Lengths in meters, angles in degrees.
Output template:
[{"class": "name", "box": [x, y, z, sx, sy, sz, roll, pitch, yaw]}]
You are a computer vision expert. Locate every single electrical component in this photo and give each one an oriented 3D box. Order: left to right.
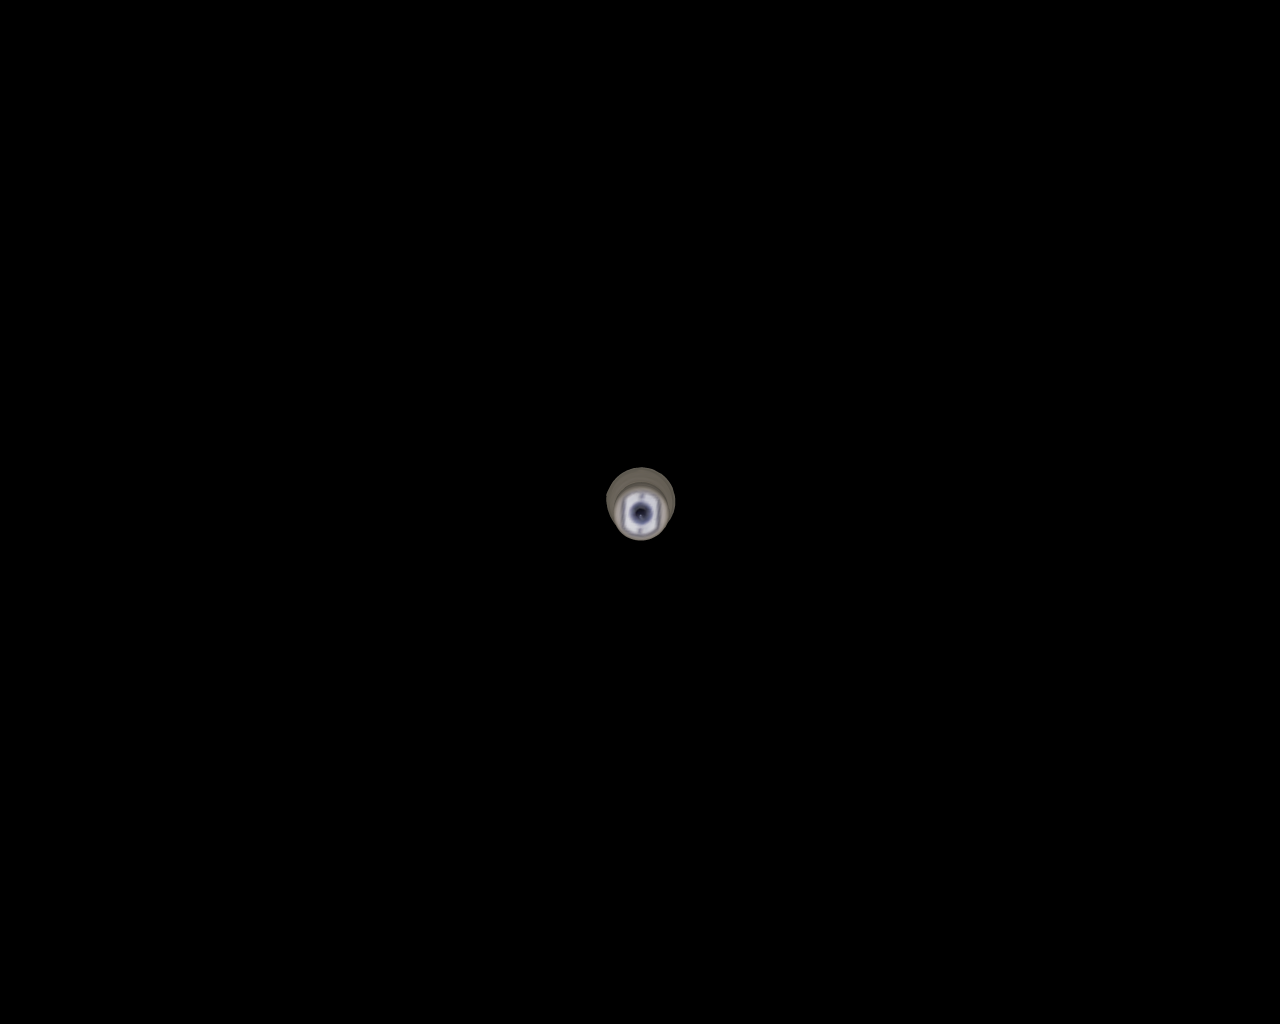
[{"class": "electrical component", "box": [0.001, -0.003, 0.650, 0.044, 0.044, 0.065, 0, 8, 0]}]
